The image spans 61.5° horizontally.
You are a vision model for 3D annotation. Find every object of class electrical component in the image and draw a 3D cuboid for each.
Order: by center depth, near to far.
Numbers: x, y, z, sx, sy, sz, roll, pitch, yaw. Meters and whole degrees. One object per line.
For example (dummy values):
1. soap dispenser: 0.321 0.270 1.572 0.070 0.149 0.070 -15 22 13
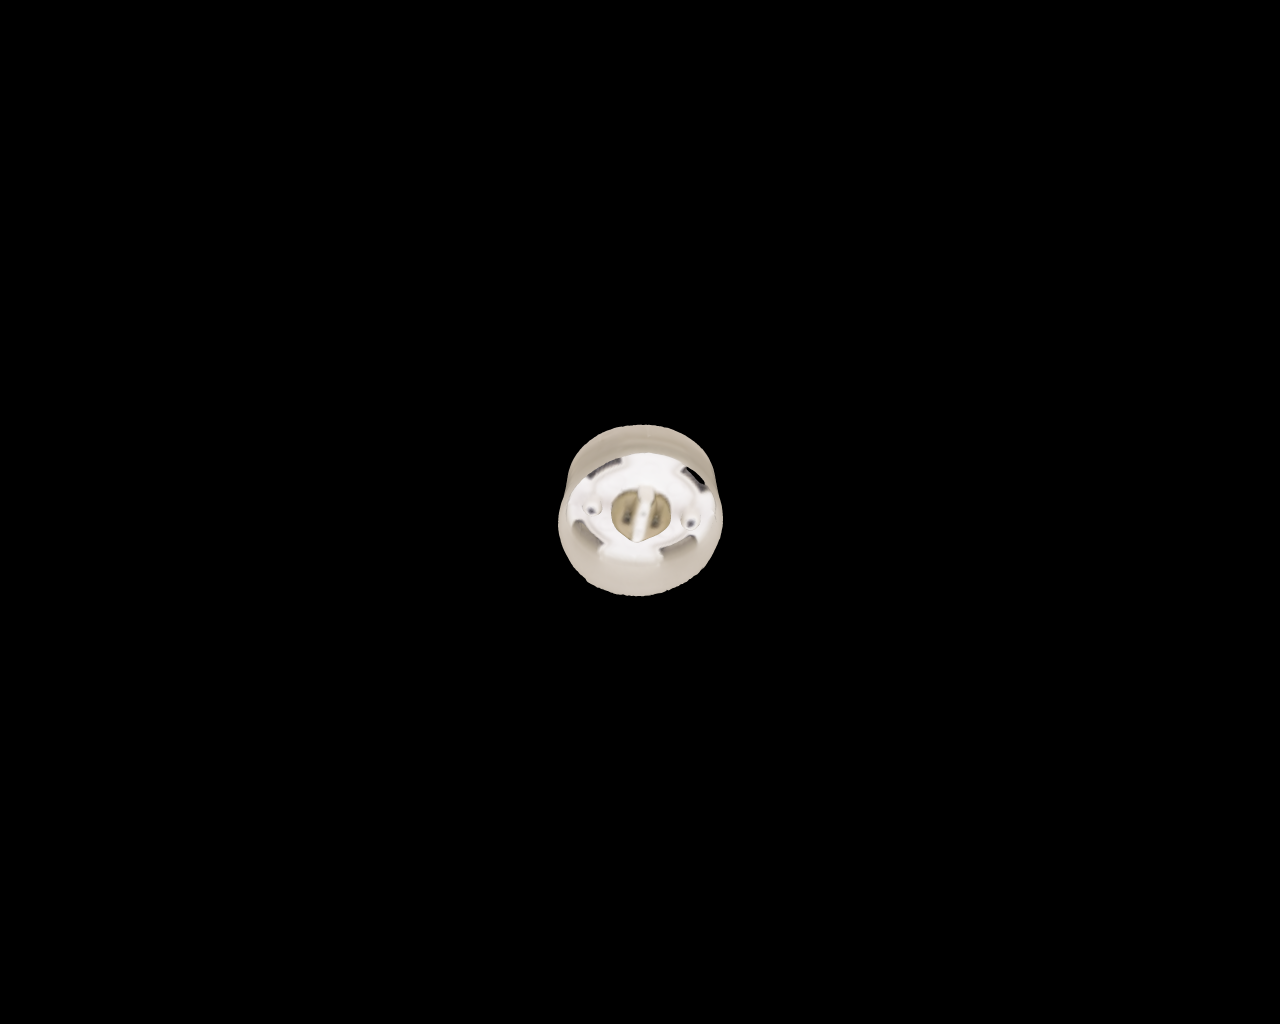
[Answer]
1. electrical component: 0.001 -0.003 0.650 0.099 0.099 0.064 0 44 0
